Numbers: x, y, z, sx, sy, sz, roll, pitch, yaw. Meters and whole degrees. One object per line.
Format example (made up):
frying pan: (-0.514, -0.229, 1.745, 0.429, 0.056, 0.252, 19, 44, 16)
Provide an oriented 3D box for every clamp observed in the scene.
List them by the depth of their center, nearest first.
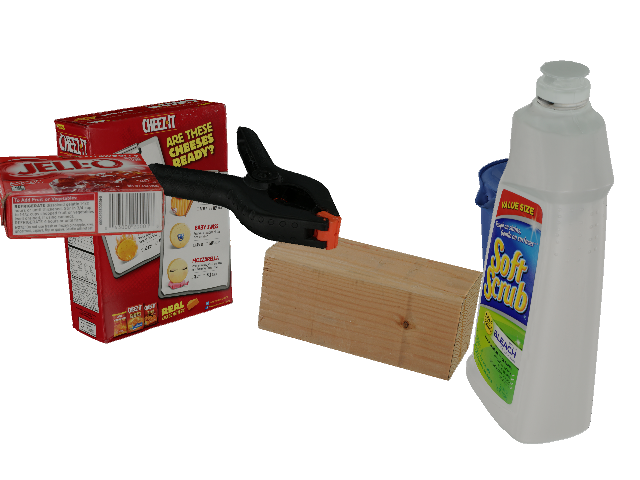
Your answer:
clamp: (-0.059, -0.038, 0.864, 0.120, 0.039, 0.172, -26, 42, -30)

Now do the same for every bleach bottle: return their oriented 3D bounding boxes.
bleach bottle: (0.142, 0.005, 0.687, 0.068, 0.251, 0.103, -10, 31, -13)

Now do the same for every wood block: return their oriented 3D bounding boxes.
wood block: (0.050, 0.062, 1.095, 0.206, 0.091, 0.090, 14, 23, 17)

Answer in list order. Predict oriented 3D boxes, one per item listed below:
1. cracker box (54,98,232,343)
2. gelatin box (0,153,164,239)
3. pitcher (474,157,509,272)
cracker box: (-0.172, -0.024, 1.061, 0.163, 0.214, 0.072, -16, 22, -42)
gelatin box: (-0.141, -0.028, 0.617, 0.089, 0.030, 0.073, -3, 21, -19)
pitcher: (0.269, 0.024, 1.315, 0.149, 0.243, 0.145, 3, 24, 14)
